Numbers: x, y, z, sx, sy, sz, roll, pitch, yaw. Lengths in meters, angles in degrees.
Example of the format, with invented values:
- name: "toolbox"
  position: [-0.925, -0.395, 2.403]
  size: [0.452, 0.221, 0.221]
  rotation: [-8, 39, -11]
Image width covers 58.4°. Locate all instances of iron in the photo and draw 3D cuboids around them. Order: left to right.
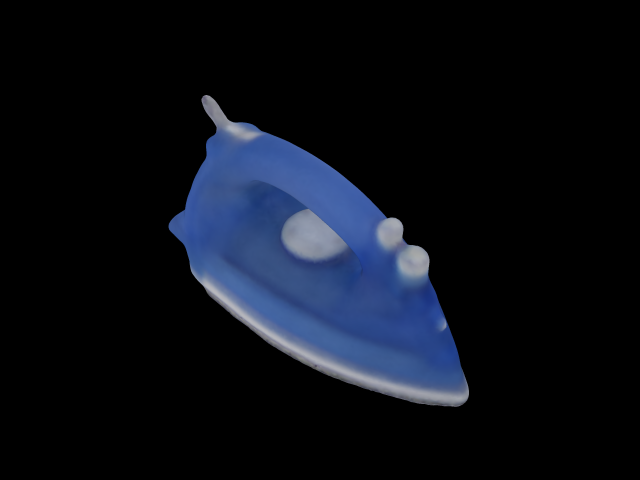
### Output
- name: "iron"
  position: [0.004, 0.001, 0.400]
  size: [0.257, 0.141, 0.119]
  rotation: [32, 54, 27]
